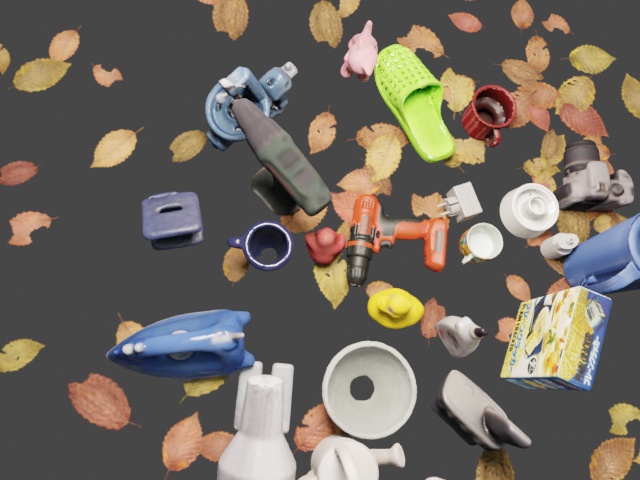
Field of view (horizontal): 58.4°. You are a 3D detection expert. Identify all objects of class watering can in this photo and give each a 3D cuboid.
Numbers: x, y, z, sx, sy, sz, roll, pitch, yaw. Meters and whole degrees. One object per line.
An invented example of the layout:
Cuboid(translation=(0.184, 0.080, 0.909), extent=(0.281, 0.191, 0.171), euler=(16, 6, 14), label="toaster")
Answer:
Cuboid(translation=(0.050, 0.373, 0.932), extent=(0.173, 0.194, 0.101), euler=(-37, 83, -14), label="watering can")

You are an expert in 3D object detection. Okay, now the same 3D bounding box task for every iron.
Cuboid(translation=(-0.242, 0.180, 0.968), extent=(0.258, 0.141, 0.118), euler=(-6, 77, -9), label="iron")

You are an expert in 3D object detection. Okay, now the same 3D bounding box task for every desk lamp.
Cuboid(translation=(-0.096, 0.297, 0.921), extent=(0.118, 0.213, 0.203), euler=(5, 76, -6), label="desk lamp")

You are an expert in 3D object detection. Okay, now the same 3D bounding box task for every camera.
Cuboid(translation=(0.558, -0.135, 1.169), extent=(0.143, 0.100, 0.137), euler=(2, 76, -7), label="camera")

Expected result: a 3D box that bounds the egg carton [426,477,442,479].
Cuboid(translation=(0.237, 0.481, 0.995), extent=(0.150, 0.069, 0.107), euler=(18, 75, -3), label="egg carton")

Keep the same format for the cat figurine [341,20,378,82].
Cuboid(translation=(0.086, -0.381, 1.158), extent=(0.067, 0.117, 0.128), euler=(14, 75, -3), label="cat figurine")

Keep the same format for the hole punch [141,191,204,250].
Cuboid(translation=(-0.271, -0.041, 1.044), extent=(0.109, 0.091, 0.101), euler=(-10, 78, -10), label="hole punch")

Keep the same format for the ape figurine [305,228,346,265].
Cuboid(translation=(0.010, 0.004, 1.069), extent=(0.078, 0.092, 0.076), euler=(21, 75, -2), label="ape figurine")

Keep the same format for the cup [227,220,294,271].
Cuboid(translation=(-0.109, 0.018, 1.048), extent=(0.118, 0.095, 0.092), euler=(5, 76, -6), label="cup")

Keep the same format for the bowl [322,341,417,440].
Cuboid(translation=(0.083, 0.267, 1.024), extent=(0.167, 0.074, 0.167), euler=(2, 76, -7), label="bowl")

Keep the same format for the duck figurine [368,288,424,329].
Cuboid(translation=(0.146, 0.124, 1.061), extent=(0.104, 0.086, 0.077), euler=(10, 75, -5), label="duck figurine")

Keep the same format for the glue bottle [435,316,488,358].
Cuboid(translation=(0.259, 0.168, 1.019), extent=(0.037, 0.173, 0.078), euler=(-31, 82, -13), label="glue bottle")

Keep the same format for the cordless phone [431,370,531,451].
Cuboid(translation=(0.281, 0.296, 0.985), extent=(0.147, 0.185, 0.094), euler=(39, 75, 3), label="cordless phone")

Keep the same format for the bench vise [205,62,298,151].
Cuboid(translation=(-0.133, -0.278, 1.052), extent=(0.121, 0.219, 0.207), euler=(29, 75, 1), label="bench vise")

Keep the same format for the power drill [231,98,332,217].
Cuboid(translation=(-0.076, -0.127, 1.029), extent=(0.076, 0.208, 0.229), euler=(-42, 85, -14), label="power drill")
